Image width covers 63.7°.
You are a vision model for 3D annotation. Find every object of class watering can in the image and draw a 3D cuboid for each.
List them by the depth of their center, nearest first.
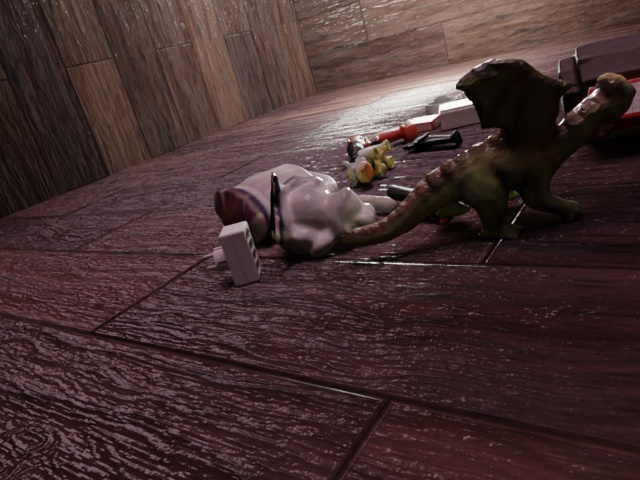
[{"bbox_3d":[-0.049,-0.070,0.947,0.227,0.102,0.350,-30,34,-34],"label":"watering can"}]

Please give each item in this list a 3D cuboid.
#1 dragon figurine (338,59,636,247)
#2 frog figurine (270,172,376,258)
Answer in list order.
[{"bbox_3d":[0.211,-0.116,0.655,0.411,0.237,0.125,-14,38,-3],"label":"dragon figurine"},{"bbox_3d":[0.002,-0.041,0.813,0.159,0.120,0.141,-1,51,-11],"label":"frog figurine"}]
